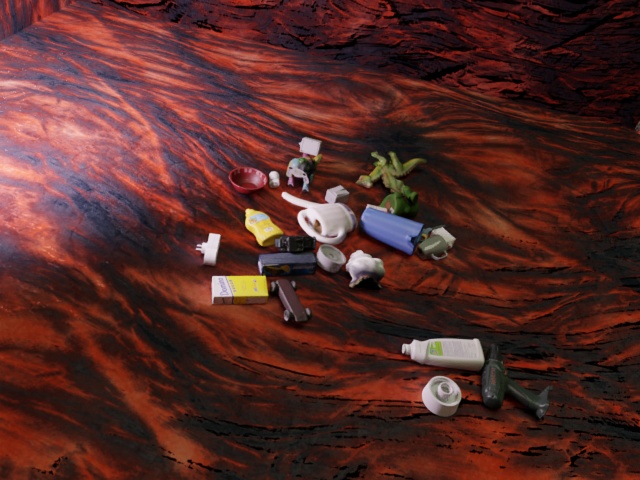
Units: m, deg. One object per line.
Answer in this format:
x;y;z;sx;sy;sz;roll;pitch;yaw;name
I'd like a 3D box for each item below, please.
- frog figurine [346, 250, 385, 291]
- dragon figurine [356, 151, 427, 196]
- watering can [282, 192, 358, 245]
0.161;0.091;1.849;0.137;0.120;0.163;-6;50;4;frog figurine
0.359;-0.300;2.433;0.411;0.119;0.248;-2;58;-17;dragon figurine
0.006;-0.103;2.048;0.225;0.101;0.354;-11;44;-30;watering can
